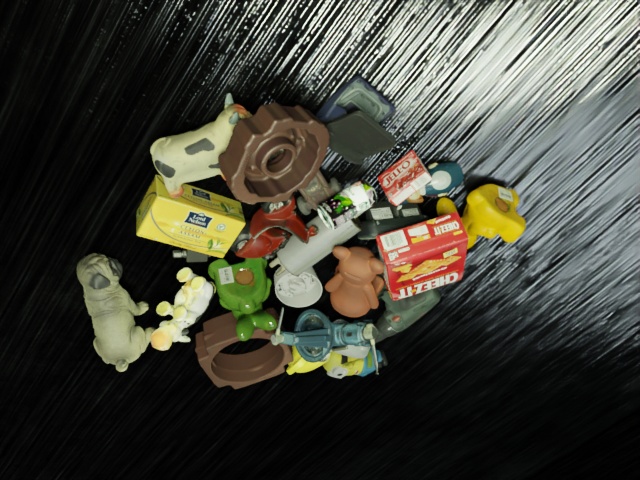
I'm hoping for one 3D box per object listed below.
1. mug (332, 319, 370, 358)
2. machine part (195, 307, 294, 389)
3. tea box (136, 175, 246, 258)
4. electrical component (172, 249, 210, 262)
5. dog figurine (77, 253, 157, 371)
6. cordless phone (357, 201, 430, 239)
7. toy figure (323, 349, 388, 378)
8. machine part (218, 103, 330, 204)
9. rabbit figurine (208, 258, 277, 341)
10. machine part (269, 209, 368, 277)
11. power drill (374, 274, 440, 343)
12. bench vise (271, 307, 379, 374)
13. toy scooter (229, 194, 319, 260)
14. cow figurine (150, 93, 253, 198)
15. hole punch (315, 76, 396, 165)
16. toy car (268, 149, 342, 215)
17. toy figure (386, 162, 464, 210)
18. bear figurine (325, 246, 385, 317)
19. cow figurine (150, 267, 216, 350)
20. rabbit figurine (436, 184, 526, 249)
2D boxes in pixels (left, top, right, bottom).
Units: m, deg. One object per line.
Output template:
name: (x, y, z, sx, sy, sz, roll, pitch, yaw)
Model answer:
mug: (0.083, 0.253, 1.337, 0.107, 0.081, 0.110, 33, 157, -35)
machine part: (-0.175, 0.250, 1.260, 0.201, 0.087, 0.200, -20, 136, -2)
tea box: (-0.233, -0.039, 0.971, 0.169, 0.068, 0.098, 17, 126, -31)
electrical component: (-0.240, 0.014, 1.052, 0.094, 0.021, 0.063, 0, 132, -19)
dog figurine: (-0.401, 0.136, 1.014, 0.121, 0.172, 0.190, -24, 144, -12)
cordless phone: (0.147, 0.007, 1.145, 0.147, 0.089, 0.184, -7, 139, -13)
toy figure: (0.088, 0.316, 1.422, 0.180, 0.089, 0.082, -2, 132, -30)
machine part: (-0.071, -0.135, 0.850, 0.179, 0.056, 0.179, -25, 147, -18)
rabbit figurine: (-0.146, 0.124, 1.120, 0.121, 0.159, 0.170, -21, 152, -13)
machine part: (-0.002, -0.003, 1.081, 0.243, 0.079, 0.079, -36, 134, 15)
power drill: (0.162, 0.162, 1.299, 0.232, 0.086, 0.207, -35, 130, 19)
bench vise: (0.004, 0.215, 1.191, 0.240, 0.224, 0.128, 7, 88, -44)
toy scooter: (-0.084, -0.016, 1.026, 0.135, 0.075, 0.184, 26, 130, -30)
cow figurine: (-0.177, -0.156, 0.872, 0.195, 0.085, 0.127, -17, 142, -2)
hole punch: (0.061, -0.203, 0.919, 0.116, 0.092, 0.142, -17, 148, 41)
toy car: (-0.028, -0.120, 0.979, 0.089, 0.053, 0.202, -26, 137, 10)
toy figure: (0.206, -0.110, 1.067, 0.154, 0.064, 0.057, -22, 160, -4)
bear figurine: (0.077, 0.067, 1.112, 0.120, 0.132, 0.195, 16, 135, 10)
cow figurine: (-0.276, 0.148, 1.090, 0.167, 0.068, 0.098, -62, 156, -12)
rabbit figurine: (0.327, -0.032, 1.151, 0.162, 0.122, 0.173, 7, 149, -22)
